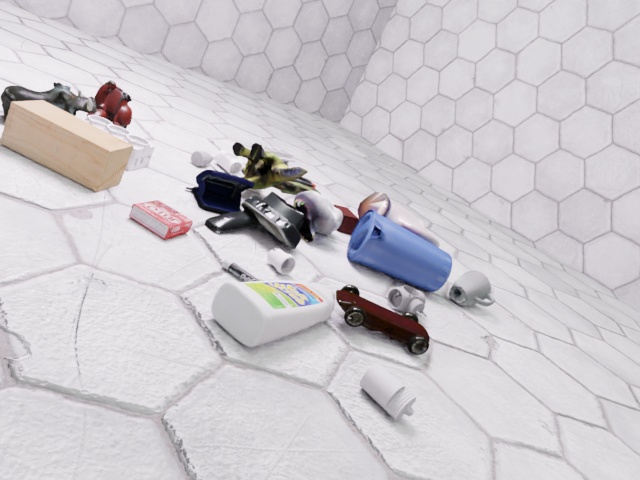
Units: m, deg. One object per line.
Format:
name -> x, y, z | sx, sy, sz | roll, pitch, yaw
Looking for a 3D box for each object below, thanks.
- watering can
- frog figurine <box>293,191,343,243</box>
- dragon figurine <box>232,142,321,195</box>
watering can -> 0.197, -0.045, 1.444 | 0.223, 0.104, 0.349 | 33, -2, -19
frog figurine -> 0.004, -0.065, 1.283 | 0.138, 0.121, 0.160 | 15, 19, 40
dragon figurine -> -0.097, -0.158, 1.315 | 0.242, 0.122, 0.412 | 12, 3, -44
